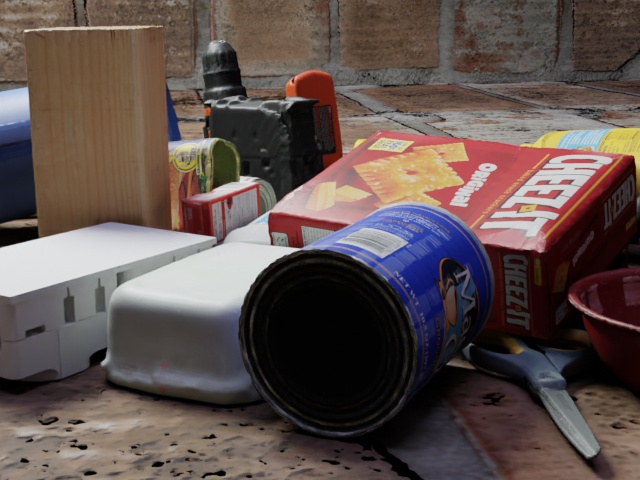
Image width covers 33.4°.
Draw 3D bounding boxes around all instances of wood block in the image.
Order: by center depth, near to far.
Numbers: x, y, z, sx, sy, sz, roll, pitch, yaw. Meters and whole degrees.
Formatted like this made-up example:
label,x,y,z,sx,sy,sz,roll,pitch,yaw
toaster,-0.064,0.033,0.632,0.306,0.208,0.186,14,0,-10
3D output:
label,x,y,z,sx,sy,sz,roll,pitch,yaw
wood block,-0.174,-0.066,0.855,0.091,0.206,0.090,1,13,5

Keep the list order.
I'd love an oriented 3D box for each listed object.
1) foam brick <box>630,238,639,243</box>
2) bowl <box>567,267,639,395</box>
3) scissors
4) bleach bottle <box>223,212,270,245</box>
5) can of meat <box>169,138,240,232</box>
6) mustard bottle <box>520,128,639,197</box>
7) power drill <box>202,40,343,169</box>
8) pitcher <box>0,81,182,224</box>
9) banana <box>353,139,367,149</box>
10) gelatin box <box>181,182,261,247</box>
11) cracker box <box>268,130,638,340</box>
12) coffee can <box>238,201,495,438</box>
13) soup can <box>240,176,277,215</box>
label,x,y,z,sx,sy,sz,roll,pitch,yaw
foam brick,0.259,-0.026,1.013,0.078,0.053,0.051,-3,13,-4
bowl,0.226,0.059,0.622,0.162,0.055,0.162,-1,13,0
scissors,0.147,0.081,0.620,0.096,0.016,0.202,-4,13,-16
bleach bottle,-0.006,0.001,0.886,0.103,0.068,0.250,4,16,23
can of meat,-0.119,-0.038,0.944,0.084,0.102,0.057,-2,-8,24
mustard bottle,0.249,-0.066,0.941,0.192,0.058,0.096,2,32,31
power drill,-0.059,-0.134,1.150,0.057,0.184,0.188,-14,8,-37
pitcher,-0.262,-0.092,1.033,0.243,0.145,0.149,-13,41,-1
banana,0.095,-0.065,1.116,0.069,0.037,0.198,-14,38,-39
gelatin box,-0.080,-0.005,0.884,0.030,0.073,0.089,4,14,24
cracker box,0.095,-0.015,0.760,0.214,0.072,0.163,9,31,34
coffee can,0.031,0.040,0.610,0.103,0.103,0.140,5,14,24
soup can,-0.100,-0.029,1.003,0.102,0.068,0.068,7,14,27
